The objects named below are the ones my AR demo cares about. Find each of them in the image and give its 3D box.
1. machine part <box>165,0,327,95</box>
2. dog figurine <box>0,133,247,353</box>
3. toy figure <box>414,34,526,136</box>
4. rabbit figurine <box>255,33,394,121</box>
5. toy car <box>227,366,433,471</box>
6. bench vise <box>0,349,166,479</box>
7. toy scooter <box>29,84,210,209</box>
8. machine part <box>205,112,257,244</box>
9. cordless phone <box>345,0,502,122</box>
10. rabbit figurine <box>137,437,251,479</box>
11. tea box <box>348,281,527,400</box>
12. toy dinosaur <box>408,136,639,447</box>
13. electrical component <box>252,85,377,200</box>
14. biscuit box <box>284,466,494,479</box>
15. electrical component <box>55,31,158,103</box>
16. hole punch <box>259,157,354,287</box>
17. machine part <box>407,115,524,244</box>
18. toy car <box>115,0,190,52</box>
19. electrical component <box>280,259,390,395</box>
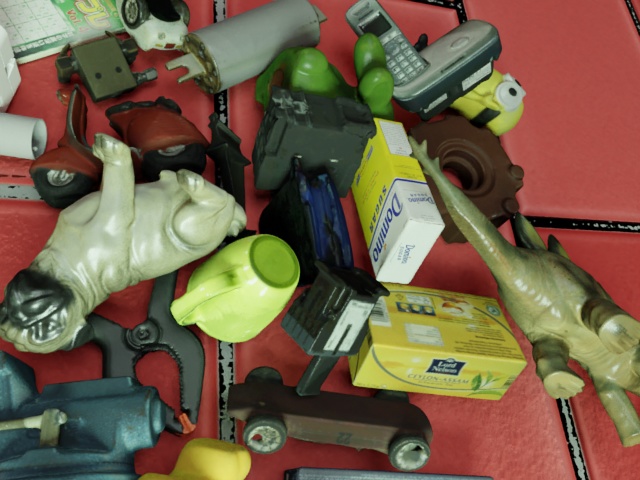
[{"bbox_3d":[-0.084,-0.251,0.685,0.243,0.079,0.079,-34,80,-29],"label":"machine part"},{"bbox_3d":[-0.172,0.022,0.488,0.172,0.121,0.190,22,85,-13],"label":"dog figurine"},{"bbox_3d":[0.207,-0.220,0.766,0.180,0.089,0.082,31,75,8],"label":"toy figure"},{"bbox_3d":[0.024,-0.175,0.658,0.170,0.159,0.121,10,52,-31],"label":"rabbit figurine"},{"bbox_3d":[0.010,0.173,0.514,0.202,0.053,0.089,10,22,-12],"label":"toy car"},{"bbox_3d":[-0.233,0.199,0.403,0.224,0.128,0.240,1,62,-15],"label":"bench vise"},{"bbox_3d":[-0.219,-0.114,0.580,0.184,0.075,0.135,-15,70,-19],"label":"toy scooter"},{"bbox_3d":[-0.097,-0.063,0.593,0.039,0.084,0.139,-10,76,4],"label":"machine part"},{"bbox_3d":[0.128,-0.262,0.697,0.146,0.088,0.184,-34,74,8],"label":"cordless phone"},{"bbox_3d":[-0.064,0.257,0.408,0.173,0.122,0.162,11,87,13],"label":"rabbit figurine"},{"bbox_3d":[0.116,0.105,0.570,0.170,0.068,0.098,11,37,-13],"label":"tea box"},{"bbox_3d":[0.254,0.070,0.576,0.471,0.105,0.199,43,20,-25],"label":"toy dinosaur"},{"bbox_3d":[-0.013,-0.097,0.601,0.115,0.134,0.058,5,51,-17],"label":"electrical component"},{"bbox_3d":[0.067,0.252,0.507,0.203,0.059,0.063,9,63,-13],"label":"biscuit box"},{"bbox_3d":[-0.254,-0.204,0.628,0.102,0.045,0.078,-36,109,-26],"label":"electrical component"},{"bbox_3d":[-0.001,-0.002,0.578,0.092,0.116,0.142,2,66,-26],"label":"hole punch"},{"bbox_3d":[0.179,-0.083,0.705,0.179,0.056,0.179,7,63,-14],"label":"machine part"},{"bbox_3d":[-0.232,-0.320,0.677,0.073,0.056,0.202,-18,71,-45],"label":"toy car"},{"bbox_3d":[0.007,0.082,0.499,0.074,0.119,0.048,11,21,-46],"label":"electrical component"}]
